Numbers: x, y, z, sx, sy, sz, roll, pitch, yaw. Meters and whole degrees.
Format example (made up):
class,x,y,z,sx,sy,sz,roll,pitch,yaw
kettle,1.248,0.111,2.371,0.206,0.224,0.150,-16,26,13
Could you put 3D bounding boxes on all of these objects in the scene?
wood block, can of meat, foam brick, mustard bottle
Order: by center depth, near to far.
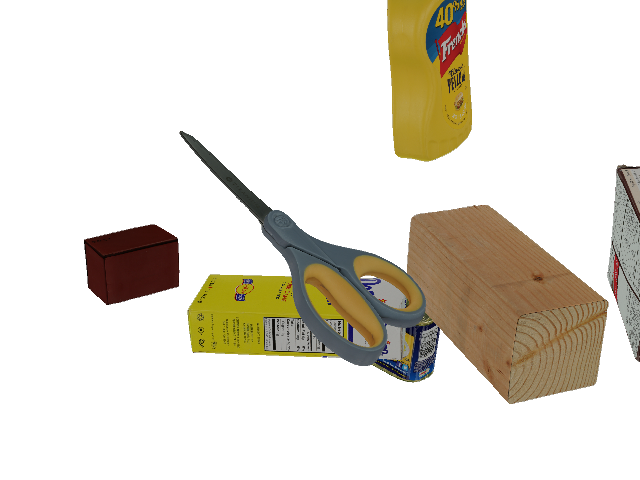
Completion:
class,x,y,z,sx,sy,sz,roll,pitch,yaw
mustard bottle,0.092,-0.170,0.899,0.058,0.191,0.096,13,34,31
wood block,0.165,0.051,0.991,0.090,0.090,0.206,-8,28,-19
foam brick,-0.182,0.022,1.031,0.078,0.051,0.053,-14,25,-29
can of meat,0.087,0.102,1.204,0.102,0.084,0.057,26,33,35

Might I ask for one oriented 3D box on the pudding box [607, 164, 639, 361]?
class,x,y,z,sx,sy,sz,roll,pitch,yaw
pudding box,0.217,0.012,0.695,0.039,0.090,0.113,-1,28,4

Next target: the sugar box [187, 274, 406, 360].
class,x,y,z,sx,sy,sz,roll,pitch,yaw
sugar box,-0.016,0.062,0.901,0.176,0.048,0.093,-2,18,7

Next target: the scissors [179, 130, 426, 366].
class,x,y,z,sx,sy,sz,roll,pitch,yaw
scissors,-0.007,-0.004,0.668,0.096,0.016,0.202,-6,49,-36
